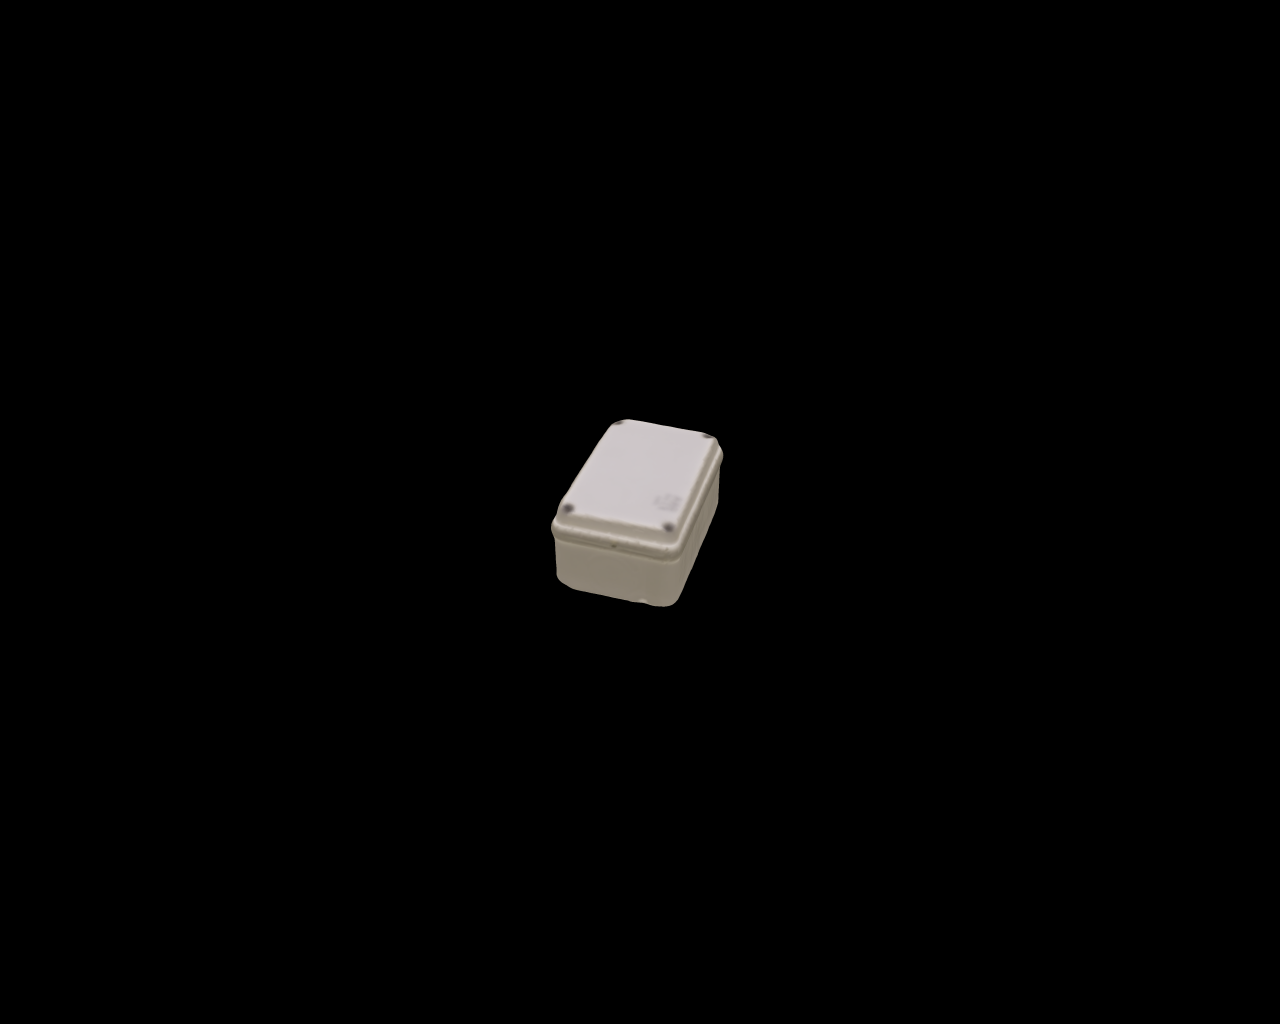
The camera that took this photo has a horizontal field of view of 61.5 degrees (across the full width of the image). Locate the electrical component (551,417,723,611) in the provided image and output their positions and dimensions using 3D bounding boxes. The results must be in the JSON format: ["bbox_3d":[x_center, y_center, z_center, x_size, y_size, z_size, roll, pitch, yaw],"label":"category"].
[{"bbox_3d":[0.001,-0.003,0.650,0.078,0.057,0.113,11,39,14],"label":"electrical component"}]
